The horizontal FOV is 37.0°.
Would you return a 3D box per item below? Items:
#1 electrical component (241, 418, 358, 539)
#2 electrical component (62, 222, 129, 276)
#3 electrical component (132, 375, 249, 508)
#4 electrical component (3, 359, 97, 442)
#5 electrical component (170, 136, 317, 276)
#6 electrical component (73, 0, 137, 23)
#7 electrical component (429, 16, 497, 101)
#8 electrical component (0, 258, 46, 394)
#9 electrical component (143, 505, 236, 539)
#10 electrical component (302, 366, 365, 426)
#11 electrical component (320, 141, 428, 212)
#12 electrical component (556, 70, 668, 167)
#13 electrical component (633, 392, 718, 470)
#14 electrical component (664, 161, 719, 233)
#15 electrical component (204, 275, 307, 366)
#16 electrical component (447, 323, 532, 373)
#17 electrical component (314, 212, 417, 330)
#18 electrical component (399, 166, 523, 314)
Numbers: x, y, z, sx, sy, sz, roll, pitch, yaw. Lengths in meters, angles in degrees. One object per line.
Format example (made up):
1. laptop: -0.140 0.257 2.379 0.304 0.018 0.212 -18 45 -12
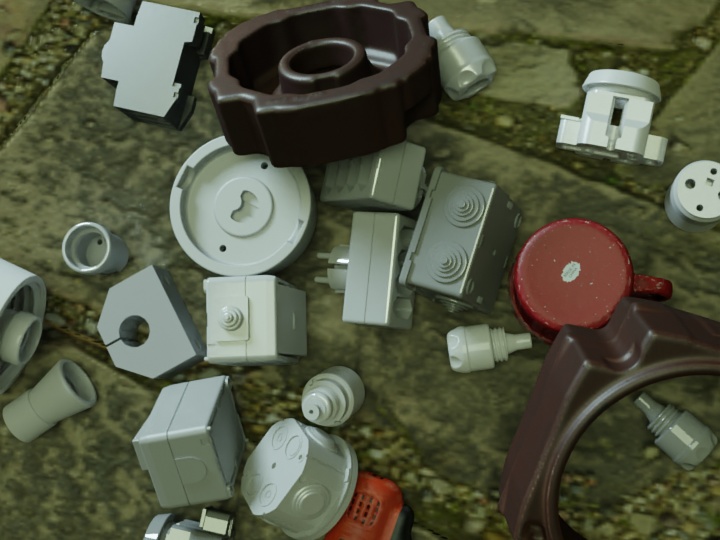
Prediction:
1. electrical component: -0.044 0.151 0.782 0.051 0.080 0.080 33 89 -31
2. electrical component: -0.207 -0.015 0.848 0.040 0.046 0.040 -1 83 9
3. electrical component: -0.124 0.124 0.798 0.061 0.096 0.061 -11 111 8
4. electrical component: -0.246 0.105 0.843 0.065 0.044 0.044 -34 79 8
5. electrical component: -0.085 -0.045 0.825 0.108 0.060 0.108 -1 83 9
6. electrical component: -0.203 -0.235 0.870 0.055 0.055 0.047 21 83 11
7. electrical component: 0.073 -0.165 0.824 0.043 0.043 0.062 -31 78 4
8. electrical component: -0.280 0.045 0.824 0.060 0.108 0.108 19 86 5
9. electrical component: -0.130 0.214 0.804 0.057 0.058 0.078 11 85 7
10. electrical component: -0.024 0.096 0.793 0.040 0.078 0.040 2 96 16
11. electrical component: 0.024 -0.066 0.809 0.076 0.083 0.047 14 85 -28
12. electrical component: 0.189 -0.113 0.793 0.078 0.058 0.057 12 88 10
13. electrical component: 0.223 0.112 0.772 0.061 0.035 0.035 43 91 14
14. electrical component: 0.246 -0.053 0.777 0.045 0.055 0.045 -1 83 9
15. electrical component: -0.077 0.038 0.796 0.061 0.096 0.061 -3 83 8
16. electrical component: 0.096 0.056 0.798 0.061 0.035 0.035 -8 82 5
17. electrical component: 0.000 0.000 0.814 0.076 0.047 0.083 3 85 25
18. electrical component: 0.076 -0.018 0.779 0.048 0.100 0.099 16 86 24
